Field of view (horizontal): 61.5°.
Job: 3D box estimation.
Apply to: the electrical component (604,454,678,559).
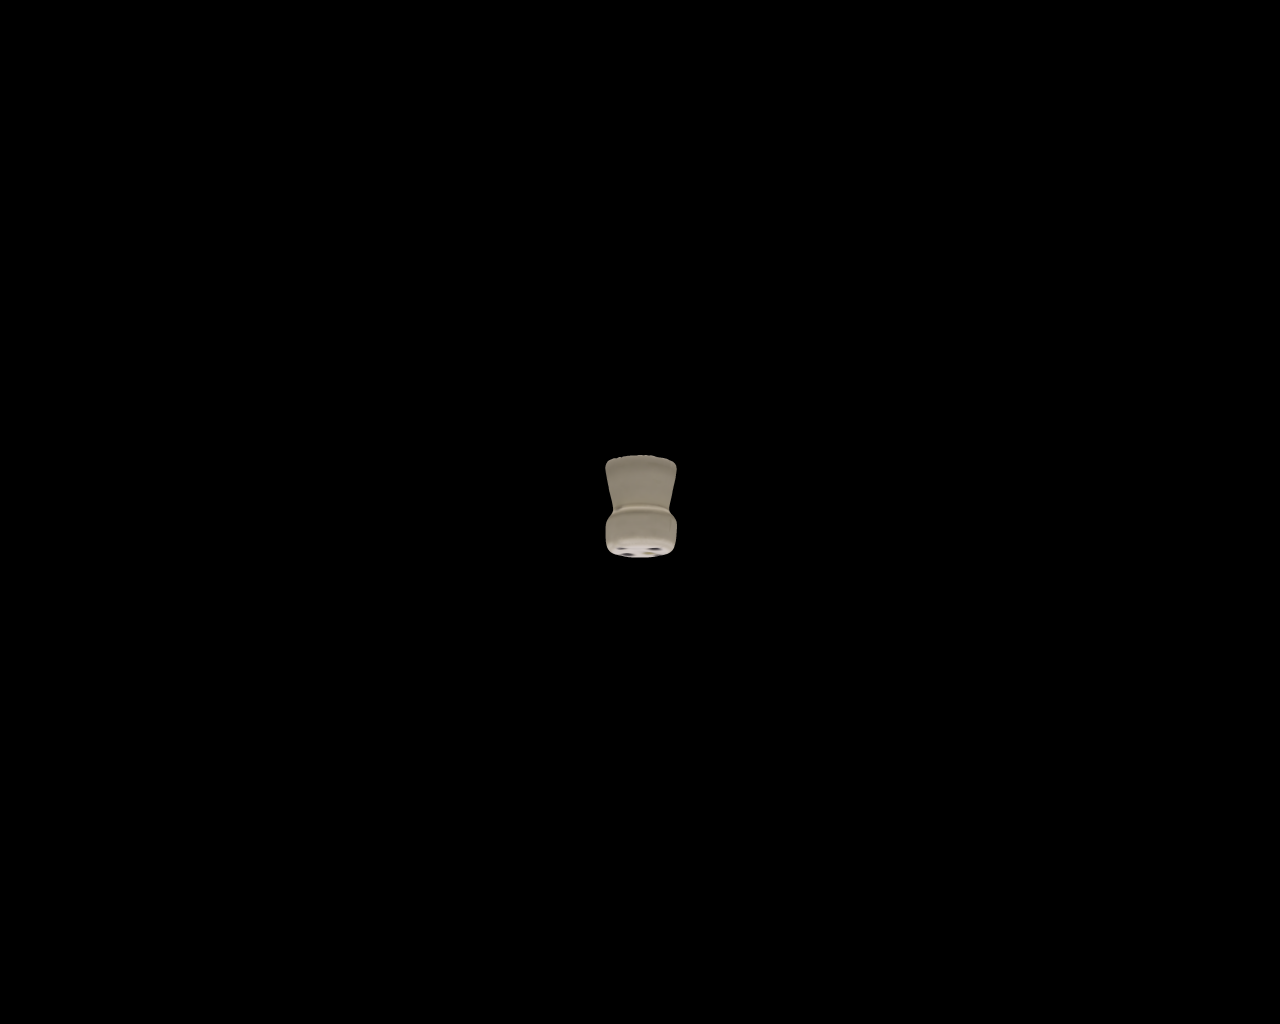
[{"bbox_3d":[0.001,-0.003,0.650,0.045,0.055,0.045,0,-15,0],"label":"electrical component"}]
